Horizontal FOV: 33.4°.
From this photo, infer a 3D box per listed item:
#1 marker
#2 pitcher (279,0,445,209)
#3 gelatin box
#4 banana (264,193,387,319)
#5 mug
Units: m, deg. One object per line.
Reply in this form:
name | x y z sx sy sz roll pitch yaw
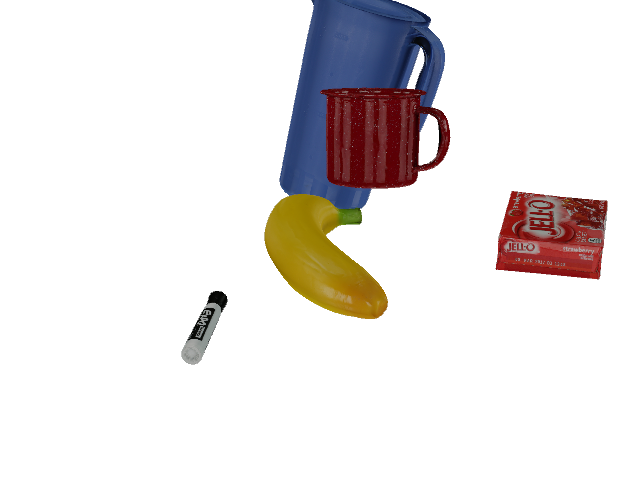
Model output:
marker | -0.107 0.079 0.998 0.020 0.020 0.121 0 22 8
pitcher | 0.039 -0.156 1.218 0.145 0.243 0.149 11 22 -11
gelatin box | 0.171 -0.005 0.782 0.073 0.030 0.089 7 25 15
banana | -0.001 0.002 0.674 0.069 0.037 0.198 -2 19 -1
mug | 0.057 -0.090 0.934 0.117 0.081 0.093 5 12 22
